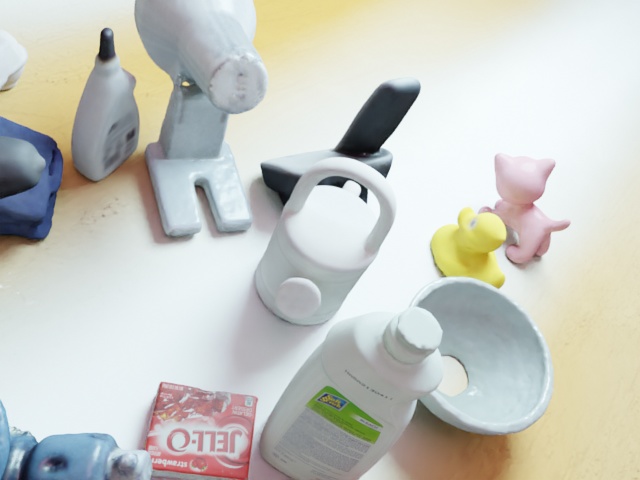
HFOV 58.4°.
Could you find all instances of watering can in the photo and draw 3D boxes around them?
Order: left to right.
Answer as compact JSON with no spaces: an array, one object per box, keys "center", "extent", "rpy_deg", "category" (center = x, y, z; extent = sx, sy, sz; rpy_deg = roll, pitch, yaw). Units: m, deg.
[{"center":[0.007,0.003,0.544],"extent":[0.101,0.194,0.173],"rpy_deg":[10,54,-15],"category":"watering can"}]

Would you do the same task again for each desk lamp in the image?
[{"center":[-0.116,-0.146,0.586],"extent":[0.118,0.213,0.203],"rpy_deg":[-8,60,-26],"category":"desk lamp"}]

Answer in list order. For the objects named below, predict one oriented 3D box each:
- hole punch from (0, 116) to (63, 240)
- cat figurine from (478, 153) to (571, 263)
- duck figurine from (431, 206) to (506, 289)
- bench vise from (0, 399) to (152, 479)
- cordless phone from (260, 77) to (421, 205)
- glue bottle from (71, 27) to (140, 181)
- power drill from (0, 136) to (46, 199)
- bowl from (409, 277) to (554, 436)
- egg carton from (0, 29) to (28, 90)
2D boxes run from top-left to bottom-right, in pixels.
[{"center":[-0.297,-0.066,0.536],"extent":[0.101,0.091,0.108],"rpy_deg":[4,56,-19],"category":"hole punch"},{"center":[0.265,-0.052,0.733],"extent":[0.067,0.117,0.127],"rpy_deg":[-22,67,-32],"category":"cat figurine"},{"center":[0.190,0.008,0.682],"extent":[0.078,0.086,0.104],"rpy_deg":[-21,66,-32],"category":"duck figurine"},{"center":[-0.216,0.124,0.354],"extent":[0.208,0.219,0.121],"rpy_deg":[-9,60,-26],"category":"bench vise"},{"center":[0.023,-0.112,0.635],"extent":[0.148,0.185,0.094],"rpy_deg":[-17,64,-30],"category":"cordless phone"},{"center":[-0.211,-0.137,0.568],"extent":[0.037,0.173,0.078],"rpy_deg":[33,51,3],"category":"glue bottle"},{"center":[-0.317,-0.005,0.411],"extent":[0.230,0.208,0.075],"rpy_deg":[0,57,-22],"category":"power drill"},{"center":[0.148,0.126,0.591],"extent":[0.168,0.074,0.167],"rpy_deg":[11,54,-15],"category":"bowl"},{"center":[-0.383,-0.171,0.590],"extent":[0.107,0.069,0.150],"rpy_deg":[21,52,-7],"category":"egg carton"}]
